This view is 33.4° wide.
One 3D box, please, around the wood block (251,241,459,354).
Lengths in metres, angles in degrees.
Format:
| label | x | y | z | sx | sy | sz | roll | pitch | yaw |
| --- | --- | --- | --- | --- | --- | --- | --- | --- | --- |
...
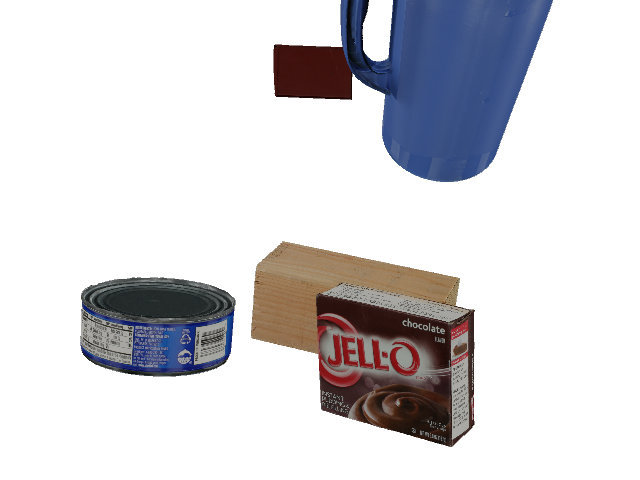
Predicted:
| label | x | y | z | sx | sy | sz | roll | pitch | yaw |
| --- | --- | --- | --- | --- | --- | --- | --- | --- | --- |
| wood block | 0.037 | 0.075 | 1.167 | 0.206 | 0.091 | 0.090 | 12 | 22 | 16 |

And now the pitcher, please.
| label | x | y | z | sx | sy | sz | roll | pitch | yaw |
| --- | --- | --- | --- | --- | --- | --- | --- | --- | --- |
| pitcher | 0.107 | -0.164 | 0.891 | 0.149 | 0.243 | 0.144 | 30 | 54 | 18 |

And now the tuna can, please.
| label | x | y | z | sx | sy | sz | roll | pitch | yaw |
| --- | --- | --- | --- | --- | --- | --- | --- | --- | --- |
| tuna can | -0.091 | 0.047 | 0.600 | 0.086 | 0.034 | 0.086 | 5 | 12 | -1 |

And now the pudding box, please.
| label | x | y | z | sx | sy | sz | roll | pitch | yaw |
| --- | --- | --- | --- | --- | --- | --- | --- | --- | --- |
| pudding box | 0.051 | 0.083 | 0.740 | 0.114 | 0.090 | 0.039 | 9 | 21 | 34 |

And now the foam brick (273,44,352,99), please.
| label | x | y | z | sx | sy | sz | roll | pitch | yaw |
| --- | --- | --- | --- | --- | --- | --- | --- | --- | --- |
| foam brick | -0.008 | -0.170 | 1.076 | 0.078 | 0.051 | 0.053 | 1 | 12 | -5 |
